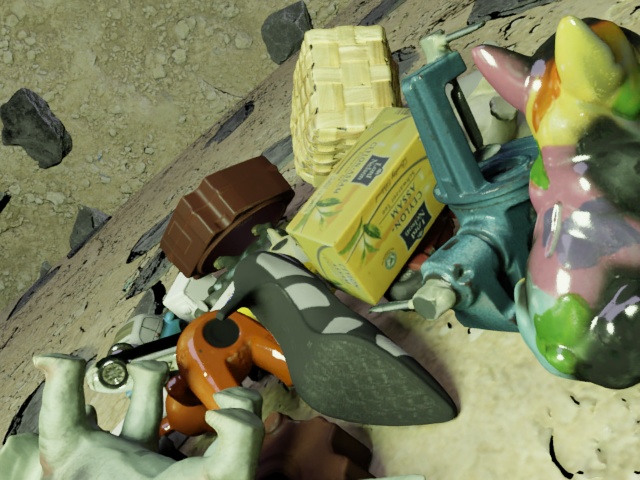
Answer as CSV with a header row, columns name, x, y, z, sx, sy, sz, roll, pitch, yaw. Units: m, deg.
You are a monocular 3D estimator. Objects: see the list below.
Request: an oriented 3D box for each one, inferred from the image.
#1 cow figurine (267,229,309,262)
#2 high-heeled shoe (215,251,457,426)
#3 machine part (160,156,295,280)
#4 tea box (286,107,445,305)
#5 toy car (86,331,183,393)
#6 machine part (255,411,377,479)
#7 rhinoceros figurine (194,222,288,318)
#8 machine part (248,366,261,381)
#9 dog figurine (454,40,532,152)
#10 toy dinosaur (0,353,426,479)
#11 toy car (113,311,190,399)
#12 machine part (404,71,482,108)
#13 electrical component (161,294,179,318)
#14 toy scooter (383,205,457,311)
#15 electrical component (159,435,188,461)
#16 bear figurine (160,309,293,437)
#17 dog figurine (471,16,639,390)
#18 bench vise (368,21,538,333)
name,x,y,z,sx,sy,sz,roll,pitch,yaw
cow figurine,-0.001,-0.002,0.729,0.195,0.085,0.127,-39,22,0
high-heeled shoe,0.017,0.082,0.508,0.145,0.249,0.086,-34,-35,-62
machine part,-0.149,-0.033,0.889,0.201,0.087,0.201,-34,-12,-46
tea box,0.058,-0.036,0.518,0.068,0.098,0.169,18,65,45
toy car,-0.215,0.159,0.734,0.202,0.056,0.073,-16,12,-9
machine part,-0.033,0.225,0.433,0.179,0.056,0.179,-33,27,19
rhinoceros figurine,-0.112,0.059,0.823,0.190,0.073,0.112,-45,31,-7
machine part,-0.039,0.120,0.642,0.139,0.039,0.084,-30,31,22
dog figurine,0.204,-0.107,0.608,0.190,0.172,0.121,116,168,-59
toy dinosaur,-0.130,0.199,0.409,0.405,0.131,0.192,7,86,37
toy car,-0.269,0.171,0.830,0.109,0.102,0.162,-36,23,16
machine part,0.195,-0.180,0.738,0.243,0.079,0.079,-16,35,48
electrical component,-0.273,0.137,0.961,0.078,0.045,0.102,-31,26,22
toy scooter,0.087,0.003,0.599,0.135,0.075,0.184,-48,27,-13
electrical component,-0.191,0.262,0.588,0.119,0.074,0.048,-25,29,26
bear figurine,-0.108,0.168,0.580,0.120,0.132,0.195,-33,-28,-44
dog figurine,0.170,-0.033,0.354,0.191,0.219,0.109,-47,21,-13
bench vise,0.125,-0.050,0.450,0.224,0.240,0.129,-33,16,-20
